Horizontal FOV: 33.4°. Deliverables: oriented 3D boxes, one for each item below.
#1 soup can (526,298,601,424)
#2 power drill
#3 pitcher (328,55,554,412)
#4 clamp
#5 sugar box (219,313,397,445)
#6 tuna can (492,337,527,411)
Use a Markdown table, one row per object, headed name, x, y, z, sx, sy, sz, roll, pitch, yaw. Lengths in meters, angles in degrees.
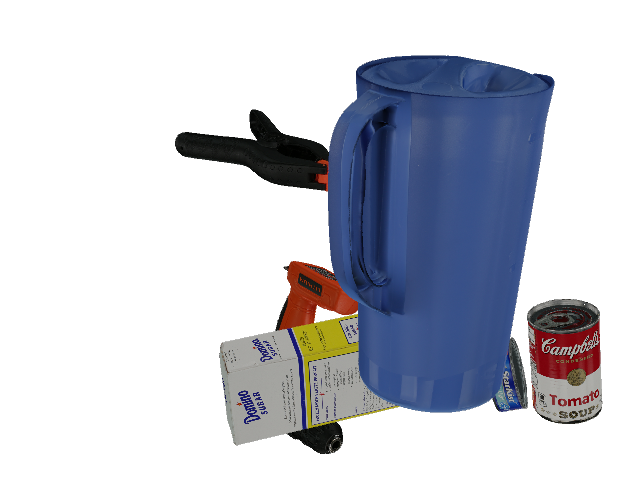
| name | x | y | z | sx | sy | sz | roll | pitch | yaw |
| --- | --- | --- | --- | --- | --- | --- | --- | --- | --- |
| soup can | 0.236 | 0.117 | 1.030 | 0.068 | 0.102 | 0.068 | -7 | 21 | 2 |
| power drill | -0.014 | 0.131 | 1.230 | 0.057 | 0.188 | 0.185 | 15 | 10 | -45 |
| pitcher | 0.078 | -0.003 | 0.752 | 0.149 | 0.243 | 0.145 | 2 | 20 | 0 |
| clamp | -0.060 | -0.087 | 1.064 | 0.120 | 0.039 | 0.172 | -25 | 36 | -33 |
| sugar box | 0.003 | 0.116 | 0.930 | 0.176 | 0.093 | 0.048 | -9 | 38 | -10 |
| tuna can | 0.221 | 0.160 | 1.274 | 0.034 | 0.086 | 0.086 | -12 | -4 | 16 |
